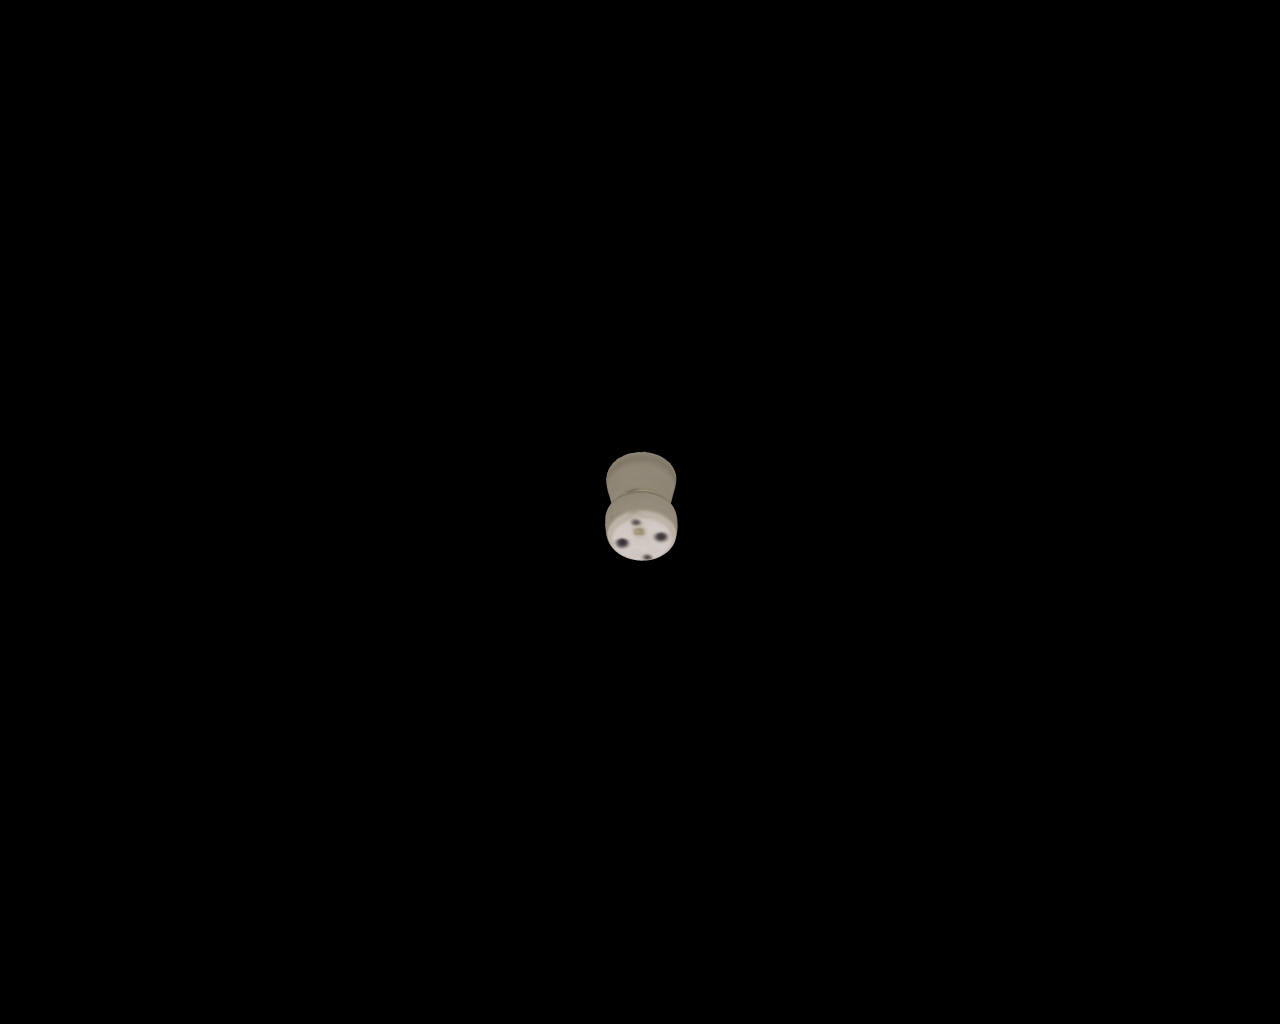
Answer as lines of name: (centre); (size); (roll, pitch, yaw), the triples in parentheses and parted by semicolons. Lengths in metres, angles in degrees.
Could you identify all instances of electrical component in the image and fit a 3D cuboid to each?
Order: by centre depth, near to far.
electrical component: (0.001, -0.003, 0.650); (0.045, 0.044, 0.055); (0, 44, 0)
